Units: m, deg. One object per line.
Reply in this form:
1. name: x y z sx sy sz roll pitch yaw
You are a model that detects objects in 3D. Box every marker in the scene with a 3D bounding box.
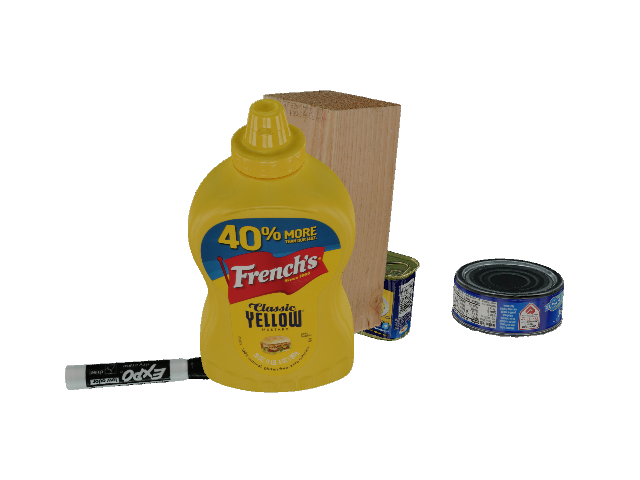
1. marker: -0.134 0.101 0.821 0.121 0.020 0.020 -4 0 -4

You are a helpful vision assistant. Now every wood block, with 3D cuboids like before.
1. wood block: 0.002 -0.024 0.956 0.090 0.206 0.090 18 21 40

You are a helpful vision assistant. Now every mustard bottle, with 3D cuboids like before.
1. mustard bottle: -0.027 0.004 0.623 0.096 0.192 0.058 0 38 1

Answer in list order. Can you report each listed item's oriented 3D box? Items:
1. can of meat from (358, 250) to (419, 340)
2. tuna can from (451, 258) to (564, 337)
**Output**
1. can of meat: 0.055 0.057 1.181 0.102 0.084 0.057 16 26 27
2. tuna can: 0.146 0.043 0.832 0.086 0.034 0.086 0 19 0
